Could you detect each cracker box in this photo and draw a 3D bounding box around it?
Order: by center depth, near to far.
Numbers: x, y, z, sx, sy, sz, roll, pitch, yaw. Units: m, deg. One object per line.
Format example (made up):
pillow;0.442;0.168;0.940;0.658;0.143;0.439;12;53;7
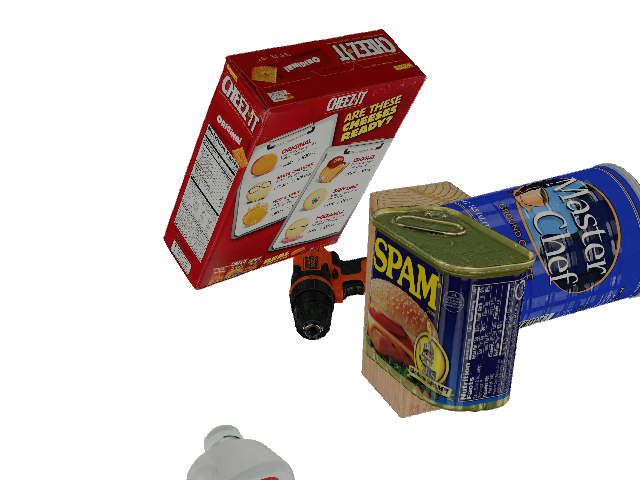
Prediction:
cracker box;-0.028;-0.068;0.895;0.163;0.072;0.214;-18;-31;-36

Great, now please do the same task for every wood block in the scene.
wood block;0.102;0.057;1.050;0.090;0.206;0.091;-9;27;-22

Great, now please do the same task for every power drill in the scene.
power drill;0.057;0.053;1.235;0.187;0.057;0.184;-2;28;0

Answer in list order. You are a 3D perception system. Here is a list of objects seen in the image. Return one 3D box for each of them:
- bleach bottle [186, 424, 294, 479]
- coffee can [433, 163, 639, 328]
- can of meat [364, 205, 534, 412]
bleach bottle;-0.049;0.216;0.718;0.102;0.068;0.251;-11;32;-12
coffee can;0.159;0.008;0.779;0.140;0.103;0.103;-14;4;-15
can of meat;0.066;0.035;0.583;0.057;0.084;0.102;-5;21;-25
